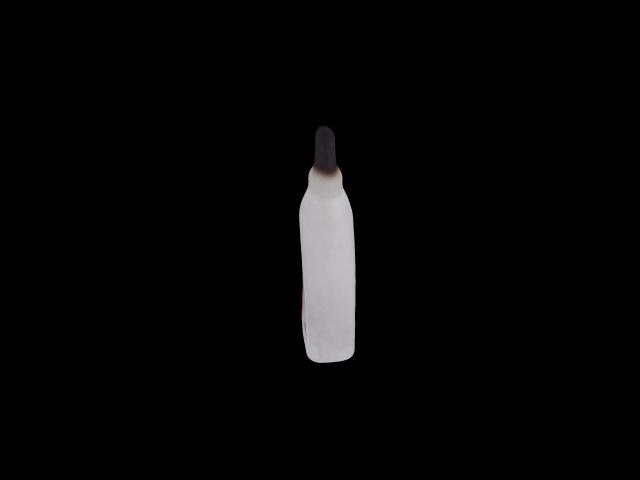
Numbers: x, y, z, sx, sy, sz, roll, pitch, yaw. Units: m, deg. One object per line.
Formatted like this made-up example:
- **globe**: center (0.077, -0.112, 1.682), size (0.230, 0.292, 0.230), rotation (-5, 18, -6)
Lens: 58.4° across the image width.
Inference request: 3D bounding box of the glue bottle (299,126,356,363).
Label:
- **glue bottle**: center (0.004, 0.001, 0.400), size (0.037, 0.173, 0.078), rotation (-5, 35, -6)
